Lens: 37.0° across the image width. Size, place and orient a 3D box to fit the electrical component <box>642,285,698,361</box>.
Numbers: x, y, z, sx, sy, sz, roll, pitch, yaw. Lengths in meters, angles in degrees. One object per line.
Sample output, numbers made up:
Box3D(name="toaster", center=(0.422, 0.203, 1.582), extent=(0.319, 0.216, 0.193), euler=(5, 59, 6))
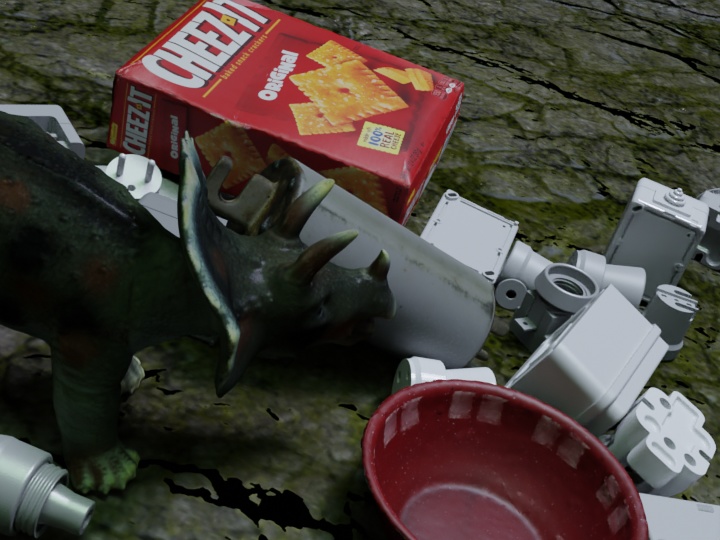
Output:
Box3D(name="electrical component", center=(0.233, 0.040, 0.821), extent=(0.040, 0.046, 0.040), euler=(13, 33, -9))

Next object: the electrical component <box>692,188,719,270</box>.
Box3D(name="electrical component", center=(0.325, -0.041, 0.979), extent=(0.078, 0.058, 0.057), euler=(29, 36, 16))

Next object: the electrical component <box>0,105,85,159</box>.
Box3D(name="electrical component", center=(-0.216, -0.058, 0.695), extent=(0.050, 0.089, 0.055), euler=(-5, 40, -33))

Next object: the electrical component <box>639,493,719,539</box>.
Box3D(name="electrical component", center=(0.192, 0.174, 0.595), extent=(0.100, 0.048, 0.099), euler=(11, 32, -10))

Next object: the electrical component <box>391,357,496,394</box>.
Box3D(name="electrical component", center=(0.052, 0.079, 0.670), extent=(0.055, 0.045, 0.045), euler=(10, 33, -13))

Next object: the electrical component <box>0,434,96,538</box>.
Box3D(name="electrical component", center=(-0.160, 0.108, 0.519), extent=(0.062, 0.043, 0.043), euler=(22, 32, 3))

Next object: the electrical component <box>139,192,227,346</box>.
Box3D(name="electrical component", center=(-0.108, -0.001, 0.692), extent=(0.096, 0.061, 0.061), euler=(21, 32, 3))

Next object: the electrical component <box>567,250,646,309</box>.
Box3D(name="electrical component", center=(0.189, 0.012, 0.842), extent=(0.055, 0.045, 0.045), euler=(18, 32, -1))

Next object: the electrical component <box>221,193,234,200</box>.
Box3D(name="electrical component", center=(-0.070, -0.072, 0.818), extent=(0.062, 0.061, 0.096), euler=(31, 34, 18))

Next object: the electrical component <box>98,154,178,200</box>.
Box3D(name="electrical component", center=(-0.155, -0.051, 0.728), extent=(0.077, 0.079, 0.043), euler=(11, 54, -12))

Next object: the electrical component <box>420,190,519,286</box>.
Box3D(name="electrical component", center=(0.069, -0.002, 0.791), extent=(0.062, 0.061, 0.096), euler=(26, 40, 5))

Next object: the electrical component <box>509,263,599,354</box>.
Box3D(name="electrical component", center=(0.144, 0.029, 0.782), extent=(0.066, 0.055, 0.048), euler=(-6, 40, -34))

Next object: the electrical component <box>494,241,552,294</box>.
Box3D(name="electrical component", center=(0.132, 0.005, 0.828), extent=(0.046, 0.040, 0.040), euler=(28, 33, 4))

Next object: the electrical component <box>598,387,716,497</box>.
Box3D(name="electrical component", center=(0.175, 0.114, 0.659), extent=(0.058, 0.057, 0.078), euler=(43, 34, 9))

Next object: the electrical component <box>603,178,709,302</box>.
Box3D(name="electrical component", center=(0.243, -0.030, 0.883), extent=(0.062, 0.096, 0.061), euler=(25, 33, 9))

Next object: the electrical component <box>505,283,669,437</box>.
Box3D(name="electrical component", center=(0.143, 0.068, 0.696), extent=(0.057, 0.078, 0.113), euler=(46, 37, 6))
